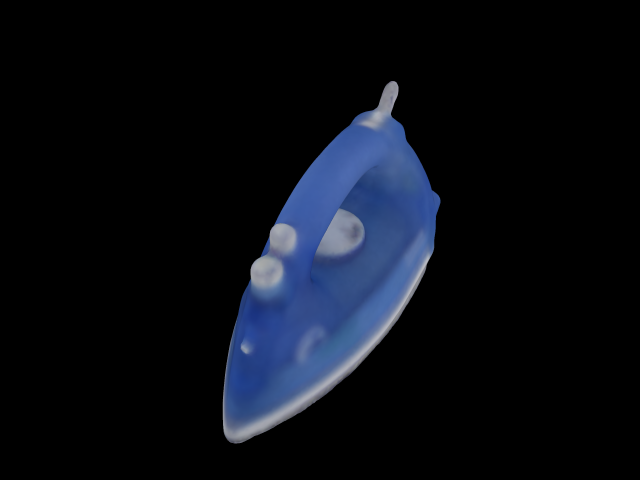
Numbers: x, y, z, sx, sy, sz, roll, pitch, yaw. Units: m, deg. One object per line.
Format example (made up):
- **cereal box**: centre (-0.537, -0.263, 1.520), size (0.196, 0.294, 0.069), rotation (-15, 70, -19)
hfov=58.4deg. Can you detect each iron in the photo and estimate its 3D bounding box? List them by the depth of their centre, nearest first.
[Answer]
- **iron**: centre (0.004, 0.001, 0.400), size (0.118, 0.141, 0.259), rotation (19, 46, 19)
